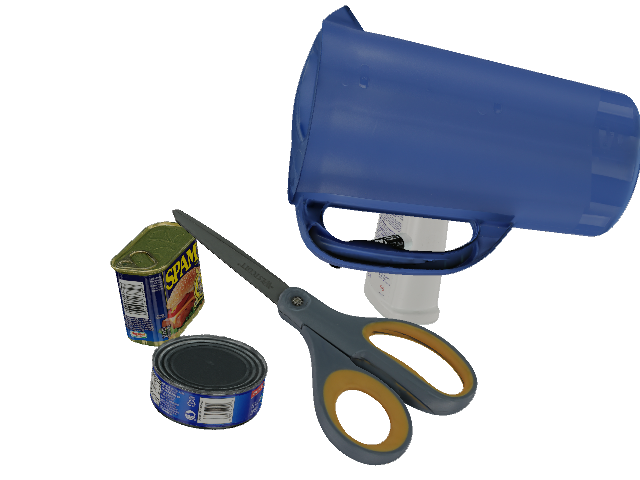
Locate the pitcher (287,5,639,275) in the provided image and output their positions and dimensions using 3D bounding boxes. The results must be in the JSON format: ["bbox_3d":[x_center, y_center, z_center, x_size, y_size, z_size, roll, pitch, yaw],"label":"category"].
[{"bbox_3d":[0.098,-0.063,0.771,0.242,0.149,0.145,9,32,-6],"label":"pitcher"}]

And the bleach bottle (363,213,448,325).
[{"bbox_3d":[0.106,-0.041,1.163,0.068,0.251,0.103,0,22,-23],"label":"bleach bottle"}]

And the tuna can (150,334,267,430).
[{"bbox_3d":[-0.084,0.105,0.796,0.086,0.034,0.086,8,22,-3],"label":"tuna can"}]

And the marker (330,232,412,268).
[{"bbox_3d":[0.045,0.009,0.958,0.020,0.020,0.120,0,7,36],"label":"marker"}]

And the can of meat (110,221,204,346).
[{"bbox_3d":[-0.153,0.042,1.029,0.057,0.084,0.102,5,27,18],"label":"can of meat"}]

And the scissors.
[{"bbox_3d":[-0.015,0.053,0.577,0.202,0.096,0.016,24,-38,12],"label":"scissors"}]
